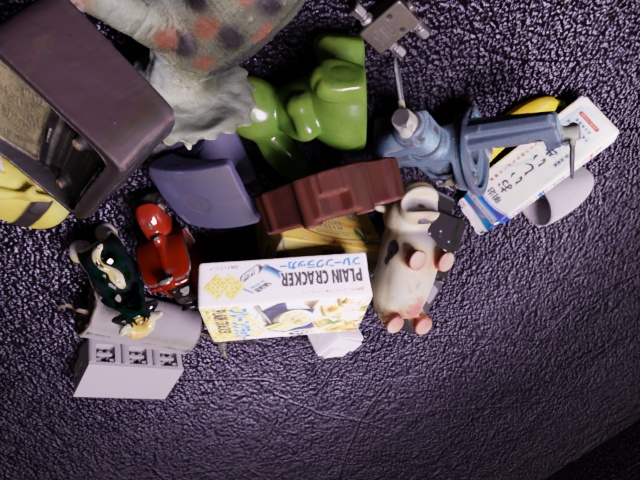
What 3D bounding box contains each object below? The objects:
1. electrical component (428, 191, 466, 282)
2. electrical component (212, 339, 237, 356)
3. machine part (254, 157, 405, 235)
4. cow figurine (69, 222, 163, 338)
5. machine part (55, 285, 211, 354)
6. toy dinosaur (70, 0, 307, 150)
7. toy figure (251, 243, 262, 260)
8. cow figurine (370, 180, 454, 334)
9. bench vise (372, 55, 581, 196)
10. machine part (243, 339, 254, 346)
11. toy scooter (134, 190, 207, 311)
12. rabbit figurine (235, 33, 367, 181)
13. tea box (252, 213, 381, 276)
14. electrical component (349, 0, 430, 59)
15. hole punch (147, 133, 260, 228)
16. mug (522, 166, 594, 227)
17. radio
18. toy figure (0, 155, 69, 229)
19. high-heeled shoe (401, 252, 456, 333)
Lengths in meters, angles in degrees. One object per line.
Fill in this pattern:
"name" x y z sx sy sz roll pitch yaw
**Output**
"electrical component" 0.162 -0.009 0.827 0.115 0.058 0.134 16 85 -40
"electrical component" -0.152 0.133 0.859 0.045 0.102 0.078 -23 112 -1
"machine part" 0.013 -0.050 0.649 0.179 0.056 0.179 -16 -178 0
"cow figurine" -0.253 0.066 0.698 0.068 0.098 0.167 -33 118 -22
"machine part" -0.269 0.121 0.804 0.243 0.079 0.079 20 123 -37
"toy dinosaur" -0.075 -0.232 0.459 0.192 0.131 0.405 34 119 -30
"toy figure" -0.029 0.033 0.833 0.154 0.064 0.057 10 93 -28
"cow figurine" 0.113 0.014 0.720 0.085 0.127 0.194 1 113 -27
"bench vise" 0.195 -0.129 0.681 0.241 0.129 0.223 -3 157 31
"machine part" -0.084 0.126 0.901 0.084 0.039 0.139 26 125 -39
"toy scooter" -0.192 0.034 0.704 0.075 0.135 0.183 -20 139 -5
"rabbit figurine" -0.032 -0.153 0.621 0.170 0.121 0.159 -1 144 3
"tea box" -0.002 -0.002 0.776 0.169 0.098 0.068 6 132 -30
"electrical component" 0.079 -0.245 0.605 0.063 0.021 0.094 -33 138 32
"hole punch" -0.139 -0.068 0.659 0.116 0.092 0.142 -20 142 3
"mug" 0.395 -0.072 0.890 0.107 0.081 0.109 -26 134 -10
"radio" -0.223 -0.100 0.478 0.131 0.230 0.073 46 63 -17
"toy figure" -0.360 -0.062 0.573 0.180 0.082 0.089 6 150 -38
"high-heeled shoe" 0.189 0.079 0.987 0.145 0.086 0.248 -47 161 -18
